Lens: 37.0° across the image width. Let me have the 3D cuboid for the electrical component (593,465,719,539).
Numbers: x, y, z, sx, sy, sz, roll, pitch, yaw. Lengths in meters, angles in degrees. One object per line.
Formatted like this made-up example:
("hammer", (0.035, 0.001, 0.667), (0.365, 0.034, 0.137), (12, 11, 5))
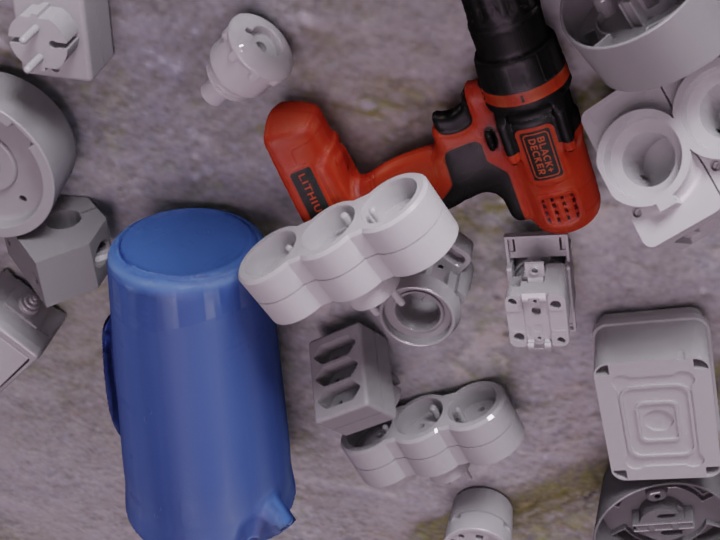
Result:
("electrical component", (0.227, 0.183, 0.810), (0.099, 0.064, 0.099), (7, 127, 9))

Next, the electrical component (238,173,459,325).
("electrical component", (0.000, 0.000, 0.667), (0.138, 0.052, 0.073), (-23, 122, 25))

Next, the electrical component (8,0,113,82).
("electrical component", (-0.190, -0.147, 0.660), (0.047, 0.076, 0.065), (9, 127, 7))

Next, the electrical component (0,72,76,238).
("electrical component", (-0.247, -0.083, 0.731), (0.108, 0.060, 0.108), (7, 127, 9))

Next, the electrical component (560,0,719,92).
("electrical component", (0.156, -0.145, 0.567), (0.099, 0.099, 0.064), (-25, 123, 28))

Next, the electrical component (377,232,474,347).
("electrical component", (0.043, 0.015, 0.736), (0.058, 0.057, 0.078), (34, 126, -12))

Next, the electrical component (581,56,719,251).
("electrical component", (0.209, -0.085, 0.590), (0.150, 0.062, 0.089), (-34, 70, 32))

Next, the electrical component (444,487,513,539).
("electrical component", (0.097, 0.210, 0.873), (0.055, 0.047, 0.055), (7, 127, 9))

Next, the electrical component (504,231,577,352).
("electrical component", (0.119, 0.016, 0.714), (0.042, 0.063, 0.081), (-2, 125, 17))

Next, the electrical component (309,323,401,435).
("electrical component", (0.005, 0.087, 0.798), (0.047, 0.065, 0.077), (-23, 146, 27))

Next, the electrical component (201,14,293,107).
("electrical component", (-0.076, -0.125, 0.670), (0.048, 0.048, 0.062), (41, 132, -17))

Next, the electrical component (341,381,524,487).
("electrical component", (0.061, 0.138, 0.825), (0.138, 0.052, 0.073), (-17, 120, 25))

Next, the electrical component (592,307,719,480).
("electrical component", (0.207, 0.086, 0.748), (0.078, 0.057, 0.113), (-6, 124, 18))

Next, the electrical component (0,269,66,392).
("electrical component", (-0.281, 0.051, 0.839), (0.062, 0.061, 0.096), (42, 124, -17))
